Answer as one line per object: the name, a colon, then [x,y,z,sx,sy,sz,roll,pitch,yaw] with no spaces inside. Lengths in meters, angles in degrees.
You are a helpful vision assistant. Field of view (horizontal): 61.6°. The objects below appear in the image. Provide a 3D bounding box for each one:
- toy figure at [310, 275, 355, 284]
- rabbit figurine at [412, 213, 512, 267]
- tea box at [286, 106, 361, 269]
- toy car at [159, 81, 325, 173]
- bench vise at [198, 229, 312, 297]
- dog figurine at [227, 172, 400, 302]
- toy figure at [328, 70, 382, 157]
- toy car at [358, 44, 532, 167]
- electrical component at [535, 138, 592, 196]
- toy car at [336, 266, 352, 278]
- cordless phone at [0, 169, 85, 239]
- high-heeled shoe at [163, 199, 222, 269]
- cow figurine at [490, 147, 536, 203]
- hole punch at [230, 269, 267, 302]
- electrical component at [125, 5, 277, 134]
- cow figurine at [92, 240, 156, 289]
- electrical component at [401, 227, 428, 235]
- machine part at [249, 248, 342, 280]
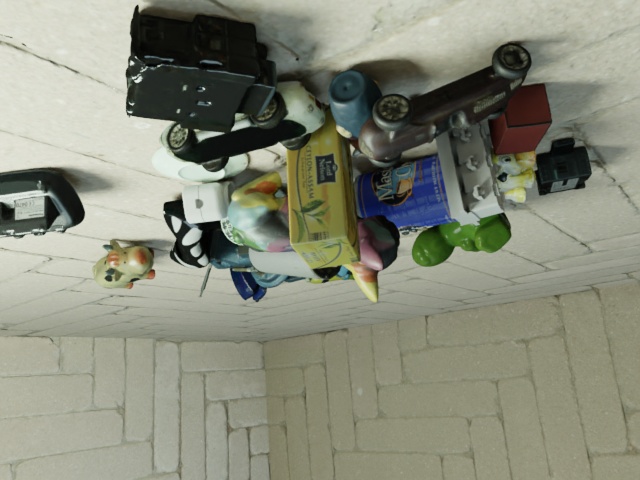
toy figure: [0.043,0.059,1.257,0.180,0.089,0.082,5,157,-24]
rabbit figurine: [0.235,-0.022,0.954,0.170,0.121,0.159,-35,-177,22]
tea box: [0.004,-0.061,0.642,0.068,0.169,0.098,-7,158,12]
toy car: [-0.091,-0.125,0.609,0.202,0.056,0.073,-10,161,26]
bench vise: [-0.117,0.048,1.105,0.224,0.129,0.240,-22,148,34]
dog figurine: [-0.002,-0.002,0.733,0.191,0.219,0.108,-25,142,-23]
toy figure: [0.051,-0.132,0.609,0.064,0.058,0.154,-29,157,10]
toy car: [0.133,-0.133,0.554,0.202,0.053,0.089,-24,159,-10]
electrical component: [0.371,-0.110,0.817,0.075,0.047,0.119,-9,166,13]
toy car: [0.058,-0.017,0.957,0.162,0.109,0.103,-37,-148,-15]
cordless phone: [-0.410,-0.044,0.807,0.147,0.088,0.184,-7,176,6]
high-heeled shoe: [-0.256,-0.007,0.954,0.145,0.086,0.249,13,153,-39]
cow figurine: [0.258,-0.104,0.776,0.098,0.068,0.167,-2,165,12]
hole punch: [-0.164,0.077,1.228,0.092,0.116,0.142,10,160,-19]
electrical component: [-0.111,-0.152,0.502,0.134,0.058,0.115,2,165,-20]
cow figurine: [-0.413,0.053,1.121,0.127,0.085,0.195,2,165,-45]
electrical component: [0.153,-0.049,0.899,0.078,0.045,0.102,-3,-146,41]
machine part: [-0.043,0.021,0.889,0.079,0.079,0.243,8,176,-38]
